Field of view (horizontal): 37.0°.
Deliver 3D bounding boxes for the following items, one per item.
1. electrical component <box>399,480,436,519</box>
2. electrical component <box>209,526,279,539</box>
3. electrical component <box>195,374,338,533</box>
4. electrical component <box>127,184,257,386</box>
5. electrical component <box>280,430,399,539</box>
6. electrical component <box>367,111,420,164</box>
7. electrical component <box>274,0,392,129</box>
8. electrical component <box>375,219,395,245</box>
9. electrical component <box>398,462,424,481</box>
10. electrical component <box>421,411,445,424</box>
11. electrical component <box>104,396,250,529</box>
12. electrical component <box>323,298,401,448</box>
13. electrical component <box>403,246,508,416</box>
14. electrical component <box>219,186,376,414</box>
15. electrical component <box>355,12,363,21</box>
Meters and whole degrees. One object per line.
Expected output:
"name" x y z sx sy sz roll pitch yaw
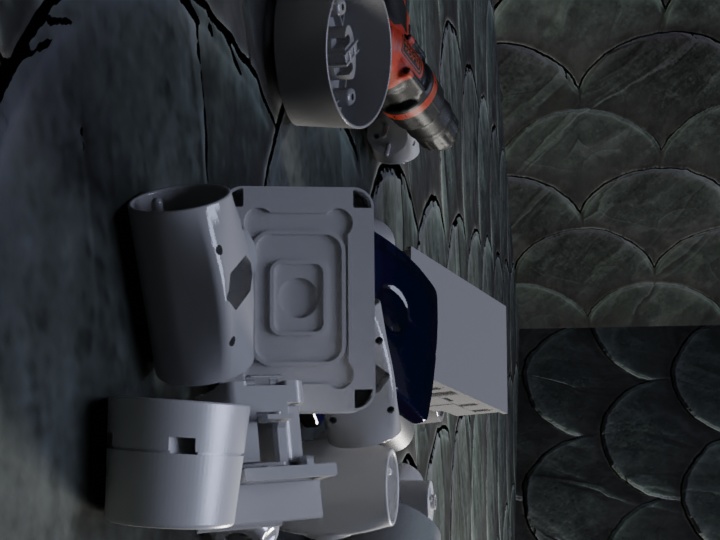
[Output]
"electrical component" 0.030 0.190 0.882 0.044 0.065 0.044 -2 90 -79
"electrical component" -0.055 0.115 0.547 0.061 0.035 0.035 -79 164 -55
"electrical component" -0.047 0.081 0.476 0.081 0.042 0.063 -31 -120 57
"electrical component" -0.068 0.000 0.475 0.079 0.043 0.077 -63 150 -68
"electrical component" -0.016 0.119 0.636 0.079 0.077 0.044 -63 149 -68
"electrical component" 0.028 -0.131 0.975 0.079 0.044 0.077 -76 161 -55
"electrical component" -0.018 -0.140 0.694 0.099 0.064 0.099 -2 90 -79
"electrical component" 0.000 0.000 0.819 0.077 0.043 0.079 -15 104 -78
"electrical component" 0.029 0.199 0.943 0.065 0.044 0.044 -20 108 -73
"electrical component" 0.064 0.103 1.080 0.108 0.060 0.108 -2 90 -79
"electrical component" -0.072 0.075 0.419 0.055 0.055 0.047 39 54 -75
"electrical component" -0.021 0.061 0.612 0.043 0.079 0.077 -111 -168 -80
"electrical component" 0.065 0.062 0.965 0.186 0.060 0.105 29 57 -52
"electrical component" -0.033 0.017 0.548 0.057 0.078 0.113 132 -42 -81
"electrical component" -0.013 -0.198 0.762 0.080 0.051 0.080 -2 90 -79
